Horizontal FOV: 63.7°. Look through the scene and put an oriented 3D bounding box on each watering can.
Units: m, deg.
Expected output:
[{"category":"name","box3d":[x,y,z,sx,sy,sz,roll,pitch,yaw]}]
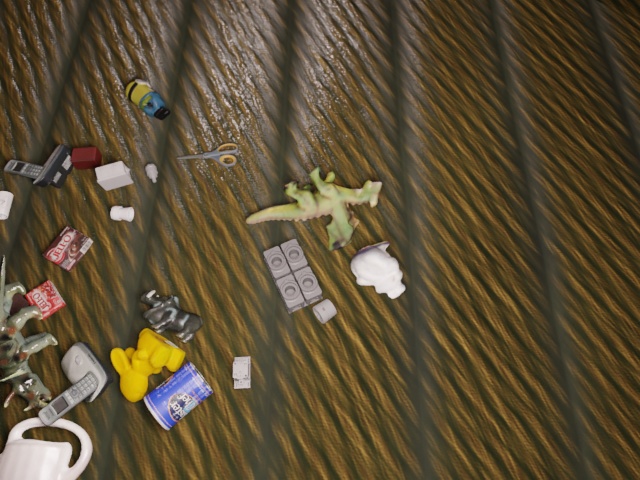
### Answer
[{"category":"watering can","box3d":[-0.728,0.542,1.231,0.348,0.102,0.229,2,61,0]}]

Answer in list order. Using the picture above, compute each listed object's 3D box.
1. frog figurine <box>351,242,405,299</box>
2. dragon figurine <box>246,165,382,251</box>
[{"category":"frog figurine","box3d":[0.164,0.096,1.465,0.136,0.122,0.161,-27,73,23]},{"category":"dragon figurine","box3d":[0.005,-0.079,1.565,0.412,0.120,0.245,-34,76,-7]}]
